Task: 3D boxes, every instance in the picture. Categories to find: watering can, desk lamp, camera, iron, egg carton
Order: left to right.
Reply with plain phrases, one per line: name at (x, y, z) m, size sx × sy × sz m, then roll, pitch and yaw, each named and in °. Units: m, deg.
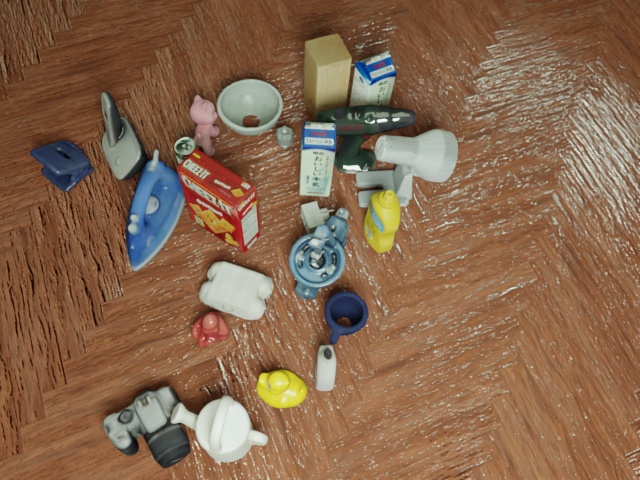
iron at (-0.388, -0.071, 1.285) m, size 0.118 × 0.141 × 0.258 m, roll 10°, pitch 62°, yaw 2°
camera at (-0.318, 0.365, 1.084) m, size 0.143 × 0.101 × 0.136 m, roll -29°, pitch 68°, yaw -17°
watering can at (-0.185, 0.344, 1.050) m, size 0.173 × 0.194 × 0.101 m, roll -5°, pitch 63°, yaw -6°
egg carton at (-0.181, 0.111, 1.243) m, size 0.150 × 0.069 × 0.107 m, roll 17°, pitch 63°, yaw 5°
desk lamp at (0.197, -0.168, 1.332) m, size 0.203 × 0.213 × 0.118 m, roll -4°, pitch 63°, yaw -5°

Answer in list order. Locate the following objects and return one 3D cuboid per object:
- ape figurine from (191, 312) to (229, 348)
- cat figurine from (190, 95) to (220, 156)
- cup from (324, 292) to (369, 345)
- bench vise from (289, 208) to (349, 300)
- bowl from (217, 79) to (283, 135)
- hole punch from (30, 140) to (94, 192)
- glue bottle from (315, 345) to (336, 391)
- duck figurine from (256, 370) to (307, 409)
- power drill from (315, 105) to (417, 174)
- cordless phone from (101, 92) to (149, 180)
ape figurine at (-0.228, 0.180, 1.192) m, size 0.077 × 0.092 × 0.076 m, roll 17°, pitch 63°, yaw 6°
cat figurine at (-0.291, -0.291, 1.419) m, size 0.067 × 0.118 × 0.128 m, roll 4°, pitch 62°, yaw -1°
cup at (0.048, 0.178, 1.208) m, size 0.091 × 0.095 × 0.118 m, roll 23°, pitch 63°, yaw 9°
bench vise at (-0.001, 0.003, 1.226) m, size 0.121 × 0.220 × 0.207 m, roll 8°, pitch 62°, yaw 1°
bowl at (-0.178, -0.327, 1.470) m, size 0.167 × 0.075 × 0.167 m, roll 2°, pitch 62°, yaw -3°
hole punch at (-0.612, -0.190, 1.362) m, size 0.108 × 0.091 × 0.101 m, roll 36°, pitch 66°, yaw 14°
glue bottle at (0.012, 0.242, 1.128) m, size 0.037 × 0.173 × 0.078 m, roll -2°, pitch 62°, yaw -4°
duck figurine at (-0.077, 0.291, 1.146) m, size 0.104 × 0.086 × 0.077 m, roll 12°, pitch 62°, yaw 3°
power drill at (0.101, -0.246, 1.369) m, size 0.229 × 0.208 × 0.075 m, roll 3°, pitch 62°, yaw -2°
cordless phone at (-0.473, -0.244, 1.345) m, size 0.094 × 0.185 × 0.147 m, roll -27°, pitch 67°, yaw -16°
